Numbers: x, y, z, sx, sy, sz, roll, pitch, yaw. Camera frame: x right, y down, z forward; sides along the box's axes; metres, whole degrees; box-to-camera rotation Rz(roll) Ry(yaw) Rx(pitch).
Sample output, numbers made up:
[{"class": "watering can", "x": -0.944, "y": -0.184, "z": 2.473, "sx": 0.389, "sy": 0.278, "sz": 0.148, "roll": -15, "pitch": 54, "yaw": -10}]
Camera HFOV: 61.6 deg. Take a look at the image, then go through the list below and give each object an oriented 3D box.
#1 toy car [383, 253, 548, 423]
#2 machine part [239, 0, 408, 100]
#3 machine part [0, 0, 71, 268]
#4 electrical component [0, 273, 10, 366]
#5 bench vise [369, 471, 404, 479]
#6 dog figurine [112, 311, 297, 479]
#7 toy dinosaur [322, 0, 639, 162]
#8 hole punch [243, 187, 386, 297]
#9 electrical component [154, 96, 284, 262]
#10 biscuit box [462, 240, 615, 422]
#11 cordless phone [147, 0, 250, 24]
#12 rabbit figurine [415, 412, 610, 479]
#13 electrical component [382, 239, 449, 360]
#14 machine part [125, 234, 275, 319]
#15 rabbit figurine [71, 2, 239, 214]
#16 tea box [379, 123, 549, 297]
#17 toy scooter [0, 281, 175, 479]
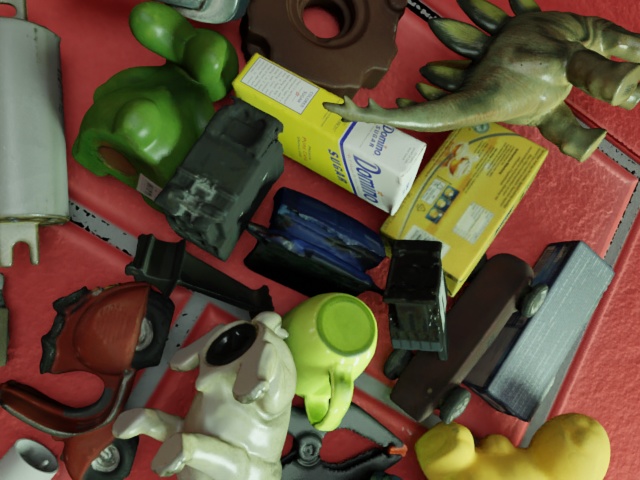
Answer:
[{"class": "toy car", "x": 0.150, "y": 0.098, "z": 0.557, "sx": 0.089, "sy": 0.053, "sz": 0.202, "roll": 32, "pitch": 76, "yaw": 33}, {"class": "machine part", "x": 0.003, "y": -0.231, "z": 0.562, "sx": 0.179, "sy": 0.056, "sz": 0.179, "roll": 1, "pitch": 85, "yaw": -13}, {"class": "machine part", "x": -0.264, "y": -0.098, "z": 0.470, "sx": 0.079, "sy": 0.079, "sz": 0.243, "roll": -3, "pitch": 85, "yaw": -15}, {"class": "electrical component", "x": -0.313, "y": 0.080, "z": 0.460, "sx": 0.078, "sy": 0.045, "sz": 0.102, "roll": -4, "pitch": 88, "yaw": -44}, {"class": "bench vise", "x": 0.064, "y": 0.344, "z": 0.496, "sx": 0.240, "sy": 0.129, "sz": 0.223, "roll": 31, "pitch": 81, "yaw": -6}, {"class": "dog figurine", "x": -0.053, "y": 0.179, "z": 0.464, "sx": 0.172, "sy": 0.121, "sz": 0.190, "roll": -41, "pitch": 119, "yaw": -19}, {"class": "toy dinosaur", "x": 0.205, "y": -0.167, "z": 0.536, "sx": 0.199, "sy": 0.105, "sz": 0.471, "roll": 37, "pitch": 45, "yaw": 25}, {"class": "hole punch", "x": -0.001, "y": -0.002, "z": 0.514, "sx": 0.142, "sy": 0.116, "sz": 0.092, "roll": 29, "pitch": 71, "yaw": -11}, {"class": "electrical component", "x": -0.082, "y": -0.047, "z": 0.481, "sx": 0.058, "sy": 0.134, "sz": 0.115, "roll": 32, "pitch": 77, "yaw": 4}, {"class": "biscuit box", "x": 0.242, "y": 0.094, "z": 0.592, "sx": 0.063, "sy": 0.059, "sz": 0.202, "roll": 40, "pitch": 77, "yaw": -8}, {"class": "cordless phone", "x": -0.146, "y": -0.274, "z": 0.460, "sx": 0.184, "sy": 0.089, "sz": 0.146, "roll": 5, "pitch": 119, "yaw": -11}, {"class": "rabbit figurine", "x": 0.205, "y": 0.237, "z": 0.521, "sx": 0.173, "sy": 0.122, "sz": 0.162, "roll": -35, "pitch": 121, "yaw": 8}, {"class": "electrical component", "x": 0.092, "y": 0.063, "z": 0.495, "sx": 0.048, "sy": 0.119, "sz": 0.075, "roll": 2, "pitch": 49, "yaw": 18}, {"class": "machine part", "x": -0.108, "y": 0.039, "z": 0.498, "sx": 0.139, "sy": 0.084, "sz": 0.039, "roll": 28, "pitch": 103, "yaw": -19}, {"class": "rabbit figurine", "x": -0.135, "y": -0.136, "z": 0.482, "sx": 0.121, "sy": 0.159, "sz": 0.170, "roll": 28, "pitch": 63, "yaw": -1}, {"class": "tea box", "x": 0.146, "y": -0.039, "z": 0.559, "sx": 0.098, "sy": 0.068, "sz": 0.169, "roll": 35, "pitch": 76, "yaw": 17}, {"class": "toy scooter", "x": -0.211, "y": 0.115, "z": 0.467, "sx": 0.135, "sy": 0.075, "sz": 0.183, "roll": 16, "pitch": 86, "yaw": -12}]
